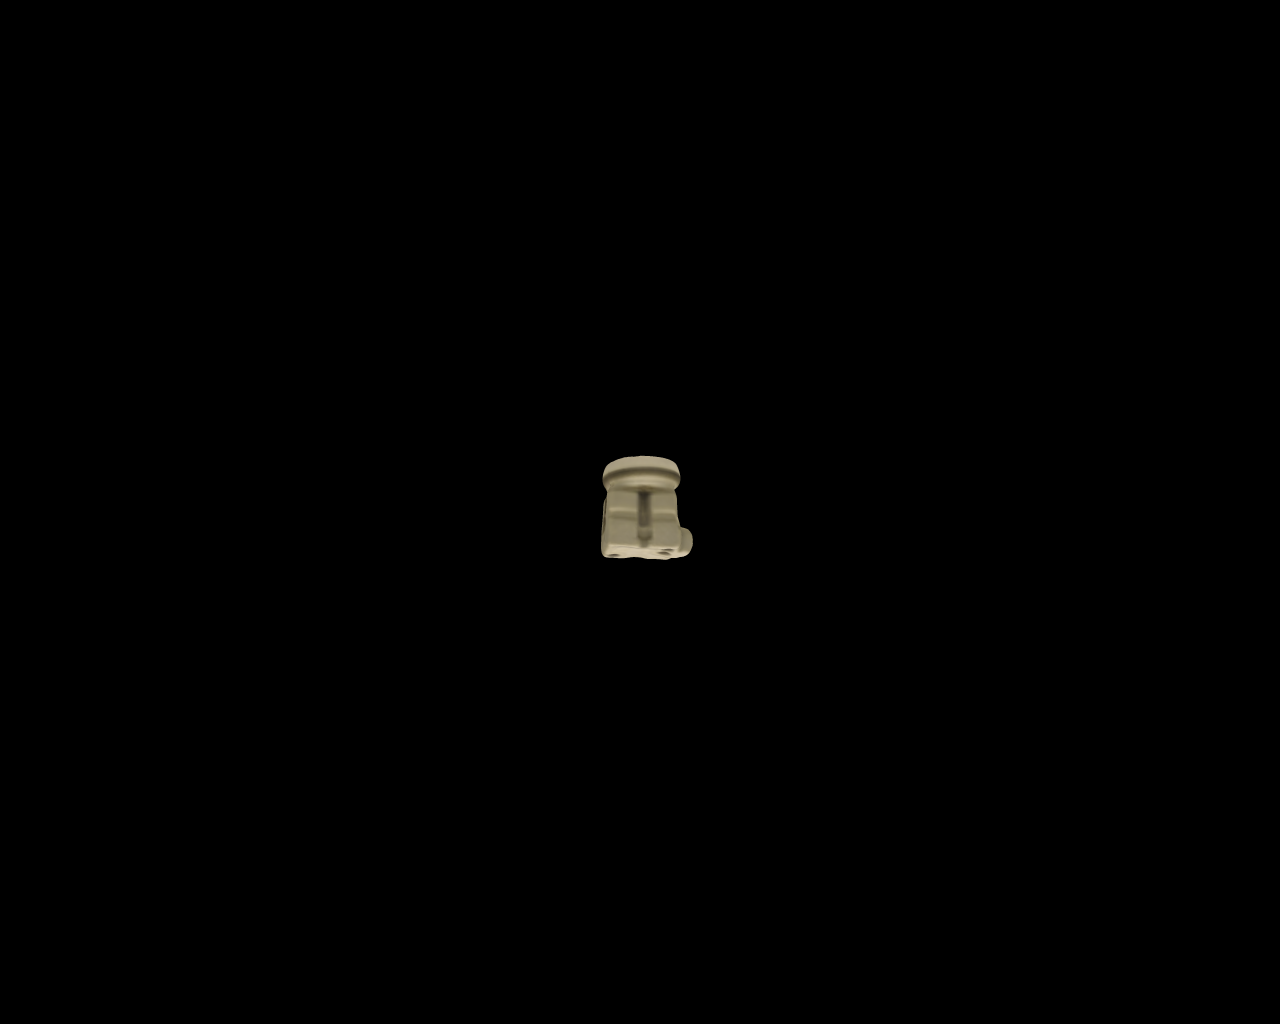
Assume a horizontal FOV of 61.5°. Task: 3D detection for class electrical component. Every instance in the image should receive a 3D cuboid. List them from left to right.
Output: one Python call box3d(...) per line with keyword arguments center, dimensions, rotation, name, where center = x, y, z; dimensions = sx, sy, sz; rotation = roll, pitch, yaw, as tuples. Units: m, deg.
box3d(center=(0.001, -0.003, 0.650), dimensions=(0.066, 0.055, 0.048), rotation=(3, -15, -9), name="electrical component")
